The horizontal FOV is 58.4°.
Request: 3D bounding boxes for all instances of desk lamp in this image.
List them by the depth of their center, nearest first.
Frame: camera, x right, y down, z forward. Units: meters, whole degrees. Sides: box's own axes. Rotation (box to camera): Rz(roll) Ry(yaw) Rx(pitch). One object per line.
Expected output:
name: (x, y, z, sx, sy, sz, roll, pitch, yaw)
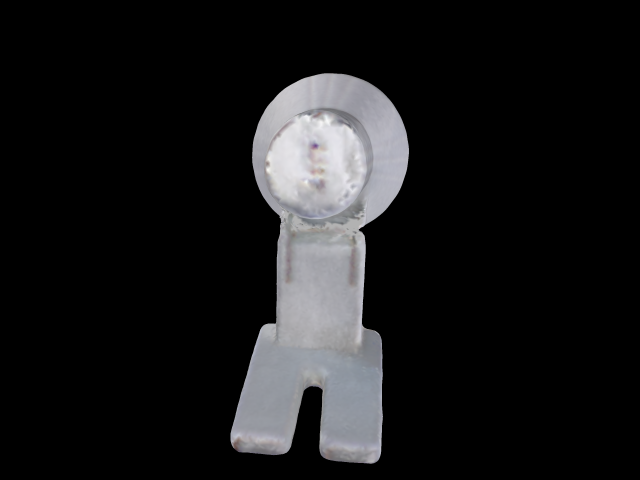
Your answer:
desk lamp: (0.004, 0.001, 0.400, 0.118, 0.214, 0.203, 2, 27, 4)
